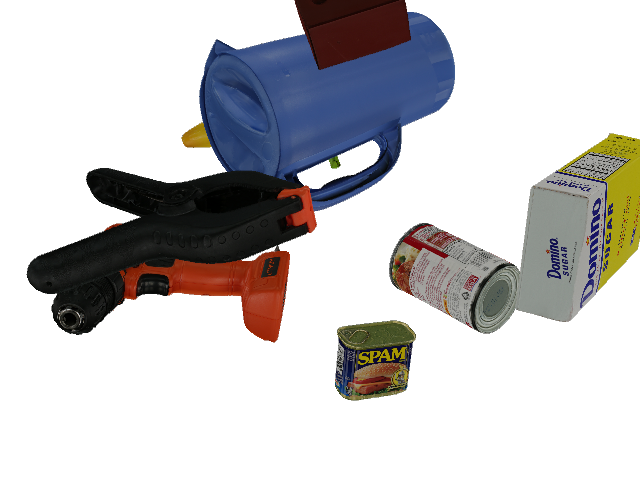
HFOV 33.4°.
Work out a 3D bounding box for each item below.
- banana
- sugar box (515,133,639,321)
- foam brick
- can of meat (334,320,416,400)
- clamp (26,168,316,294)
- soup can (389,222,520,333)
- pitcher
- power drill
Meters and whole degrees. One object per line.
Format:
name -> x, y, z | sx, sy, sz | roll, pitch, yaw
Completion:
banana -> -0.064, -0.127, 1.259 | 0.198, 0.037, 0.069 | 8, 40, 17
sugar box -> 0.197, -0.014, 0.777 | 0.048, 0.093, 0.175 | 14, 24, 25
foam brick -> 0.023, -0.174, 0.807 | 0.078, 0.053, 0.051 | -18, -32, 0
can of meat -> 0.070, 0.159, 1.409 | 0.102, 0.084, 0.057 | -5, 26, -20
clamp -> -0.091, -0.007, 0.647 | 0.172, 0.039, 0.120 | -1, 40, 22
soup can -> 0.121, 0.033, 0.959 | 0.068, 0.068, 0.102 | 0, 21, -46
pitcher -> 0.018, -0.137, 1.046 | 0.242, 0.149, 0.145 | -22, 32, -31
power drill -> -0.124, 0.040, 0.921 | 0.187, 0.057, 0.184 | 9, 22, 1
